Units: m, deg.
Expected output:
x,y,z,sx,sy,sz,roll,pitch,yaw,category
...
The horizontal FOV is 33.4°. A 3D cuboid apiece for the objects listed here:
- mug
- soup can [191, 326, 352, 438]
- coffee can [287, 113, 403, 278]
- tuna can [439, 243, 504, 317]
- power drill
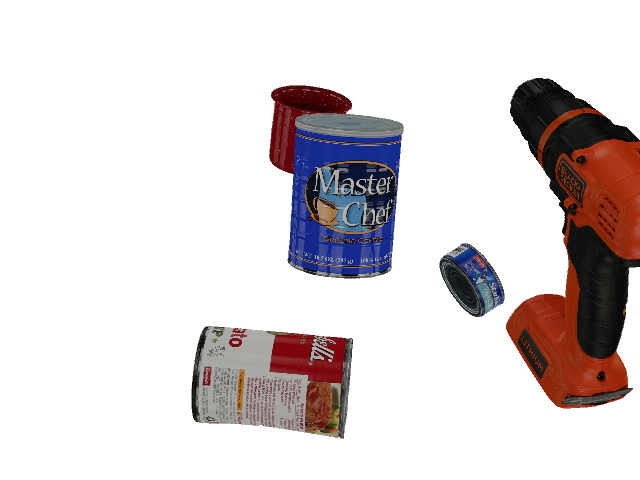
x,y,z,sx,sy,sz,roll,pitch,yaw,category
-0.010,-0.129,1.238,0.093,0.081,0.117,17,27,17,mug
-0.031,0.096,0.726,0.102,0.068,0.068,5,0,4,soup can
0.023,-0.045,1.022,0.103,0.140,0.103,3,14,-1,coffee can
0.179,0.048,1.272,0.033,0.086,0.086,-32,8,-14,tuna can
0.167,0.003,0.714,0.057,0.188,0.184,-8,35,-11,power drill
